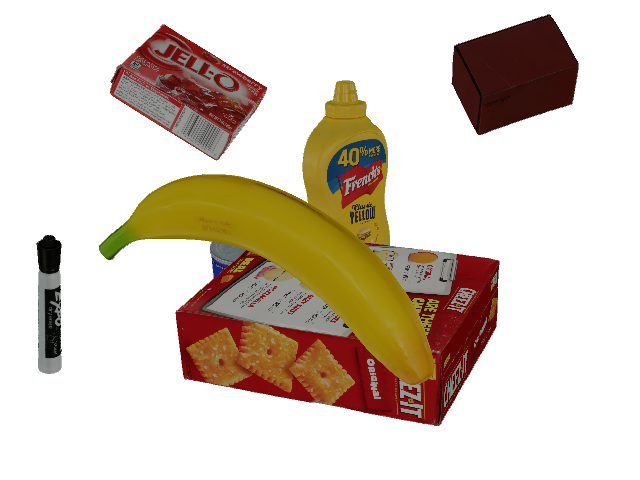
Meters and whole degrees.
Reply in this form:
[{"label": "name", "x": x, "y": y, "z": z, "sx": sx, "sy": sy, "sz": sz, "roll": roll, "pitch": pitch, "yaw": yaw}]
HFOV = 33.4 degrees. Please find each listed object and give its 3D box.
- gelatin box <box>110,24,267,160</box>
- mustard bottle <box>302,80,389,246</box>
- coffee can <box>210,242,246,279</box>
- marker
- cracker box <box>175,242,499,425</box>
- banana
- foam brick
[{"label": "gelatin box", "x": -0.090, "y": -0.104, "z": 0.738, "sx": 0.089, "sy": 0.030, "sz": 0.073, "roll": 32, "pitch": 37, "yaw": -3}, {"label": "mustard bottle", "x": 0.026, "y": -0.063, "z": 1.067, "sx": 0.096, "sy": 0.192, "sz": 0.058, "roll": -14, "pitch": 20, "yaw": -36}, {"label": "coffee can", "x": -0.082, "y": 0.067, "z": 1.336, "sx": 0.103, "sy": 0.140, "sz": 0.103, "roll": -2, "pitch": 25, "yaw": 1}, {"label": "marker", "x": -0.217, "y": 0.052, "z": 0.855, "sx": 0.020, "sy": 0.121, "sz": 0.020, "roll": 6, "pitch": 26, "yaw": -3}, {"label": "cracker box", "x": 0.018, "y": 0.064, "z": 0.851, "sx": 0.214, "sy": 0.072, "sz": 0.164, "roll": 8, "pitch": 26, "yaw": 23}, {"label": "banana", "x": -0.022, "y": 0.009, "z": 0.569, "sx": 0.198, "sy": 0.070, "sz": 0.037, "roll": 21, "pitch": 11, "yaw": 18}, {"label": "foam brick", "x": 0.143, "y": -0.123, "z": 0.790, "sx": 0.078, "sy": 0.051, "sz": 0.053, "roll": -18, "pitch": -28, "yaw": -5}]
